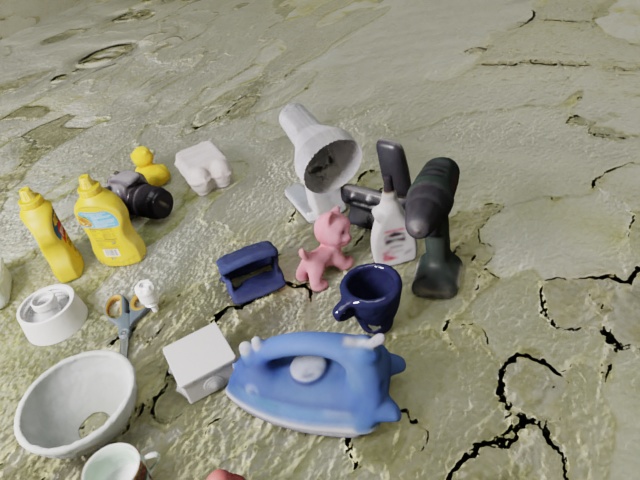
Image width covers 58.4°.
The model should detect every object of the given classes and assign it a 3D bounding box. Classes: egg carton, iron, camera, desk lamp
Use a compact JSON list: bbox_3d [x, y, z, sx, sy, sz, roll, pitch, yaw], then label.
[{"bbox_3d":[-0.260,-0.164,1.289,0.107,0.069,0.150,-26,40,-17],"label":"egg carton"},{"bbox_3d":[-0.021,0.169,0.754,0.257,0.142,0.118,-1,40,13],"label":"iron"},{"bbox_3d":[-0.389,-0.084,1.198,0.136,0.101,0.143,13,45,28],"label":"camera"},{"bbox_3d":[-0.009,-0.140,1.075,0.118,0.214,0.202,-25,40,-16],"label":"desk lamp"}]

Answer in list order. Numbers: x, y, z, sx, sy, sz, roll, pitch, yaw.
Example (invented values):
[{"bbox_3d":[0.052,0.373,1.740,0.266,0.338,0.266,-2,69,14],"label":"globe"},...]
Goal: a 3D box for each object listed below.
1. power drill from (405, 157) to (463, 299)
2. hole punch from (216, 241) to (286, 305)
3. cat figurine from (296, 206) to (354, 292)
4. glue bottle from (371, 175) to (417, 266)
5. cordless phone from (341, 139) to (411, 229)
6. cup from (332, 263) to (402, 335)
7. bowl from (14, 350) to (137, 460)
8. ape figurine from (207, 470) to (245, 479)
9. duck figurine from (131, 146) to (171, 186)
[{"bbox_3d":[0.175,-0.014,0.875,0.075,0.209,0.230,3,41,19],"label":"power drill"},{"bbox_3d":[-0.125,0.041,0.981,0.109,0.091,0.100,-21,39,-11],"label":"hole punch"},{"bbox_3d":[0.009,0.003,0.970,0.067,0.118,0.128,24,51,37],"label":"cat figurine"},{"bbox_3d":[0.117,-0.033,0.942,0.078,0.173,0.037,-16,38,-5],"label":"glue bottle"},{"bbox_3d":[0.104,-0.110,1.031,0.147,0.185,0.094,15,46,30],"label":"cordless phone"},{"bbox_3d":[0.071,0.103,0.850,0.118,0.095,0.091,-34,43,-25],"label":"cup"},{"bbox_3d":[-0.328,0.240,0.802,0.167,0.075,0.167,-7,39,6],"label":"bowl"},{"bbox_3d":[-0.110,0.298,0.658,0.077,0.092,0.076,3,41,18],"label":"ape figurine"},{"bbox_3d":[-0.398,-0.174,1.324,0.104,0.086,0.078,22,50,36],"label":"duck figurine"}]
